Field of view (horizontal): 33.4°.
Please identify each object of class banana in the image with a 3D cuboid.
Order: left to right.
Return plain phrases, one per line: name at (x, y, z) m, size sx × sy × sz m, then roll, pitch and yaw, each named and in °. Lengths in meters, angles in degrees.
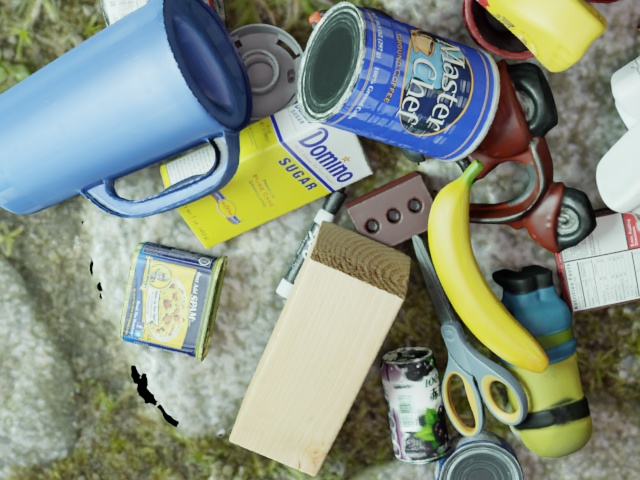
banana at (0.140, 0.032, 0.946) m, size 0.070 × 0.037 × 0.198 m, roll -18°, pitch 94°, yaw 29°

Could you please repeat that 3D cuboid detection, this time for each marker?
marker at (-0.007, 0.001, 1.027) m, size 0.020 × 0.020 × 0.121 m, roll 27°, pitch 98°, yaw -3°

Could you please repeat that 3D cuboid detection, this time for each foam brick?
foam brick at (0.069, -0.025, 1.005) m, size 0.078 × 0.051 × 0.053 m, roll -26°, pitch 97°, yaw 5°

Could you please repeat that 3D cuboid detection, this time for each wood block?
wood block at (0.000, 0.100, 0.979) m, size 0.091 × 0.090 × 0.206 m, roll 23°, pitch 115°, yaw -2°

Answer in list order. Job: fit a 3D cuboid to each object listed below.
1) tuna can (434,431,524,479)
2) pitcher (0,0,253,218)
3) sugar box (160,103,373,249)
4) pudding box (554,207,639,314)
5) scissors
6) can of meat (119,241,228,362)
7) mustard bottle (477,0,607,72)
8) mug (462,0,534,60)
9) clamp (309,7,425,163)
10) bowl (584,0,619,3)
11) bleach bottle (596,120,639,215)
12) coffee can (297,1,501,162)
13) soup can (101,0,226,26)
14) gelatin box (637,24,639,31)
tuna can at (0.157, 0.234, 1.051) m, size 0.086 × 0.034 × 0.086 m, roll 0°, pitch 98°, yaw 1°
pitcher at (-0.186, -0.103, 0.937) m, size 0.243 × 0.149 × 0.145 m, roll -23°, pitch 131°, yaw 22°
sugar box at (-0.047, -0.064, 0.983) m, size 0.176 × 0.048 × 0.093 m, roll -23°, pitch 141°, yaw 7°
pudding box at (0.281, 0.015, 1.014) m, size 0.113 × 0.039 × 0.090 m, roll -11°, pitch 98°, yaw 5°
scissors at (0.139, 0.092, 0.979) m, size 0.096 × 0.016 × 0.202 m, roll 4°, pitch 112°, yaw 38°
can of meat at (-0.141, 0.057, 1.021) m, size 0.084 × 0.057 × 0.102 m, roll 12°, pitch 98°, yaw 2°
mustard bottle at (0.142, -0.218, 0.867) m, size 0.191 × 0.096 × 0.058 m, roll 40°, pitch 97°, yaw -5°
mug at (0.172, -0.220, 0.958) m, size 0.093 × 0.081 × 0.117 m, roll -1°, pitch 99°, yaw 1°
clamp at (0.070, -0.168, 0.991) m, size 0.171 × 0.039 × 0.120 m, roll 41°, pitch 91°, yaw -12°
bowl at (0.232, -0.287, 0.916) m, size 0.162 × 0.055 × 0.162 m, roll 10°, pitch 65°, yaw -21°
bleach bottle at (0.379, -0.034, 0.966) m, size 0.250 × 0.068 × 0.103 m, roll 21°, pitch 130°, yaw -24°
coffee can at (0.066, -0.132, 0.905) m, size 0.140 × 0.103 × 0.103 m, roll 13°, pitch 100°, yaw -29°
soup can at (-0.142, -0.220, 0.973) m, size 0.102 × 0.068 × 0.068 m, roll -10°, pitch 98°, yaw 3°
gelatin box at (0.351, -0.191, 0.985) m, size 0.073 × 0.030 × 0.089 m, roll -43°, pitch 95°, yaw 7°
